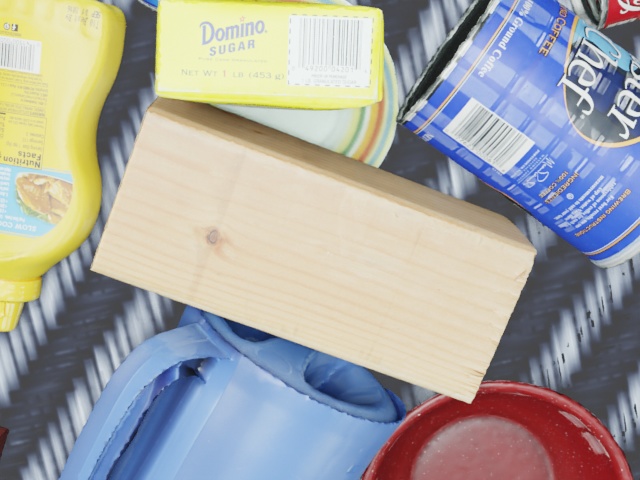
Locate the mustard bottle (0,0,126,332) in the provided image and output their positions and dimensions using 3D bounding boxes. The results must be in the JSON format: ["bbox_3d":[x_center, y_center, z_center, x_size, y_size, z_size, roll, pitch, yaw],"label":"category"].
[{"bbox_3d":[-0.168,-0.043,0.598,0.096,0.058,0.192,10,98,8],"label":"mustard bottle"}]

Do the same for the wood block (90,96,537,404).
[{"bbox_3d":[-0.004,0.001,0.570,0.206,0.090,0.091,20,102,-7],"label":"wood block"}]

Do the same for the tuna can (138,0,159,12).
[{"bbox_3d":[-0.066,-0.161,0.570,0.086,0.034,0.086,-2,56,3],"label":"tuna can"}]

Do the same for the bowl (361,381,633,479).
[{"bbox_3d":[0.100,0.154,0.632,0.162,0.055,0.162,0,98,0],"label":"bowl"}]

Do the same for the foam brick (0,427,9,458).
[{"bbox_3d":[-0.234,0.131,0.627,0.078,0.051,0.053,19,99,-3],"label":"foam brick"}]

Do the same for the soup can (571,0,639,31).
[{"bbox_3d":[0.190,-0.158,0.581,0.102,0.068,0.068,-14,98,1],"label":"soup can"}]

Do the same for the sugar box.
[{"bbox_3d":[-0.022,-0.087,0.512,0.093,0.176,0.048,3,100,-2],"label":"sugar box"}]

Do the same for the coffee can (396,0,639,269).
[{"bbox_3d":[0.127,-0.065,0.576,0.140,0.103,0.103,35,96,-5],"label":"coffee can"}]

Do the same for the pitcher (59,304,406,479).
[{"bbox_3d":[-0.075,0.153,0.590,0.149,0.145,0.243,30,100,-7],"label":"pitcher"}]
